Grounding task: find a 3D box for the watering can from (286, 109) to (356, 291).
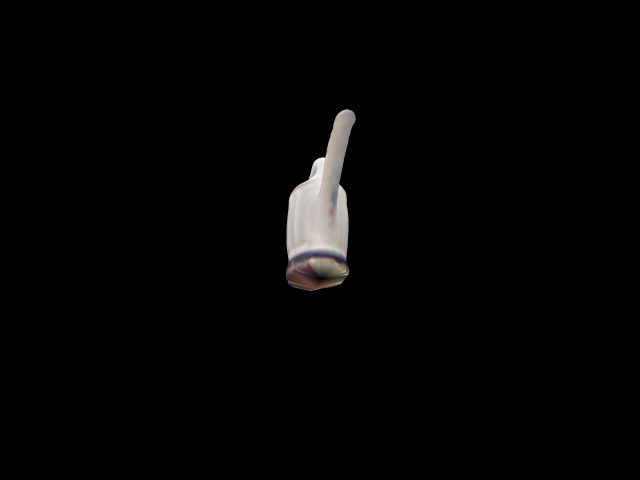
[{"bbox_3d":[0.003,-0.043,0.850,0.104,0.228,0.341,4,-22,-9],"label":"watering can"}]
